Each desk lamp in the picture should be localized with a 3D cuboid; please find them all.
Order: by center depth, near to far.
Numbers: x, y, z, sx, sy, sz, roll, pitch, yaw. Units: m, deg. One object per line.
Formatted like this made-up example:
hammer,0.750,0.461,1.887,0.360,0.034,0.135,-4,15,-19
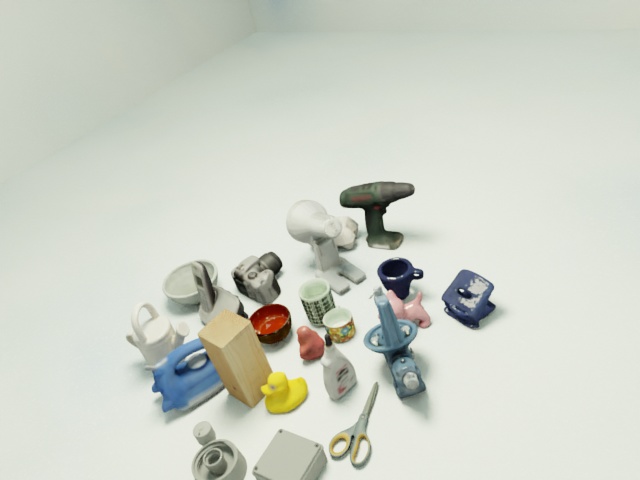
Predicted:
desk lamp,0.014,0.006,1.557,0.118,0.214,0.202,-33,39,-22

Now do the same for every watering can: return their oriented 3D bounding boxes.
watering can,-0.409,0.235,1.435,0.173,0.194,0.100,-18,35,-1

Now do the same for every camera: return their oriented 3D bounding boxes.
camera,-0.163,0.091,1.611,0.142,0.101,0.137,21,50,41

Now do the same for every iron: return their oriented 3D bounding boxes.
iron,-0.285,0.286,1.362,0.259,0.142,0.118,-32,38,-20

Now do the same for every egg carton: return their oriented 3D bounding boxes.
egg carton,0.038,-0.018,1.704,0.150,0.069,0.107,-2,38,20

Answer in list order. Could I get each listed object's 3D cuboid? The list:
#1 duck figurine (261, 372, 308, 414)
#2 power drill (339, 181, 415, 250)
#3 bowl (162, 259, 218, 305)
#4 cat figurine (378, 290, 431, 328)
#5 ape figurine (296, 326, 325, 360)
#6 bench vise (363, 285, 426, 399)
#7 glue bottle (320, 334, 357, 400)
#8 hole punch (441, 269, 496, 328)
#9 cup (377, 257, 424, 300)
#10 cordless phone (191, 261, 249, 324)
duck figurine,-0.082,0.327,1.273,0.104,0.086,0.077,-24,36,-10
power drill,0.171,-0.077,1.609,0.228,0.209,0.076,6,41,28
bowl,-0.364,0.135,1.655,0.167,0.075,0.167,-11,36,8
cat figurine,0.191,0.164,1.355,0.128,0.118,0.067,-22,36,-8
ape figurine,-0.029,0.239,1.365,0.076,0.092,0.078,7,42,29
bench vise,0.168,0.210,1.214,0.122,0.220,0.206,-29,37,-17
glue bottle,0.032,0.265,1.235,0.037,0.173,0.078,19,49,40
hole punch,0.350,0.137,1.351,0.101,0.091,0.108,-34,39,-22
cup,0.209,0.105,1.447,0.117,0.095,0.092,1,39,23
cordless phone,-0.276,0.148,1.506,0.147,0.185,0.094,17,48,38
